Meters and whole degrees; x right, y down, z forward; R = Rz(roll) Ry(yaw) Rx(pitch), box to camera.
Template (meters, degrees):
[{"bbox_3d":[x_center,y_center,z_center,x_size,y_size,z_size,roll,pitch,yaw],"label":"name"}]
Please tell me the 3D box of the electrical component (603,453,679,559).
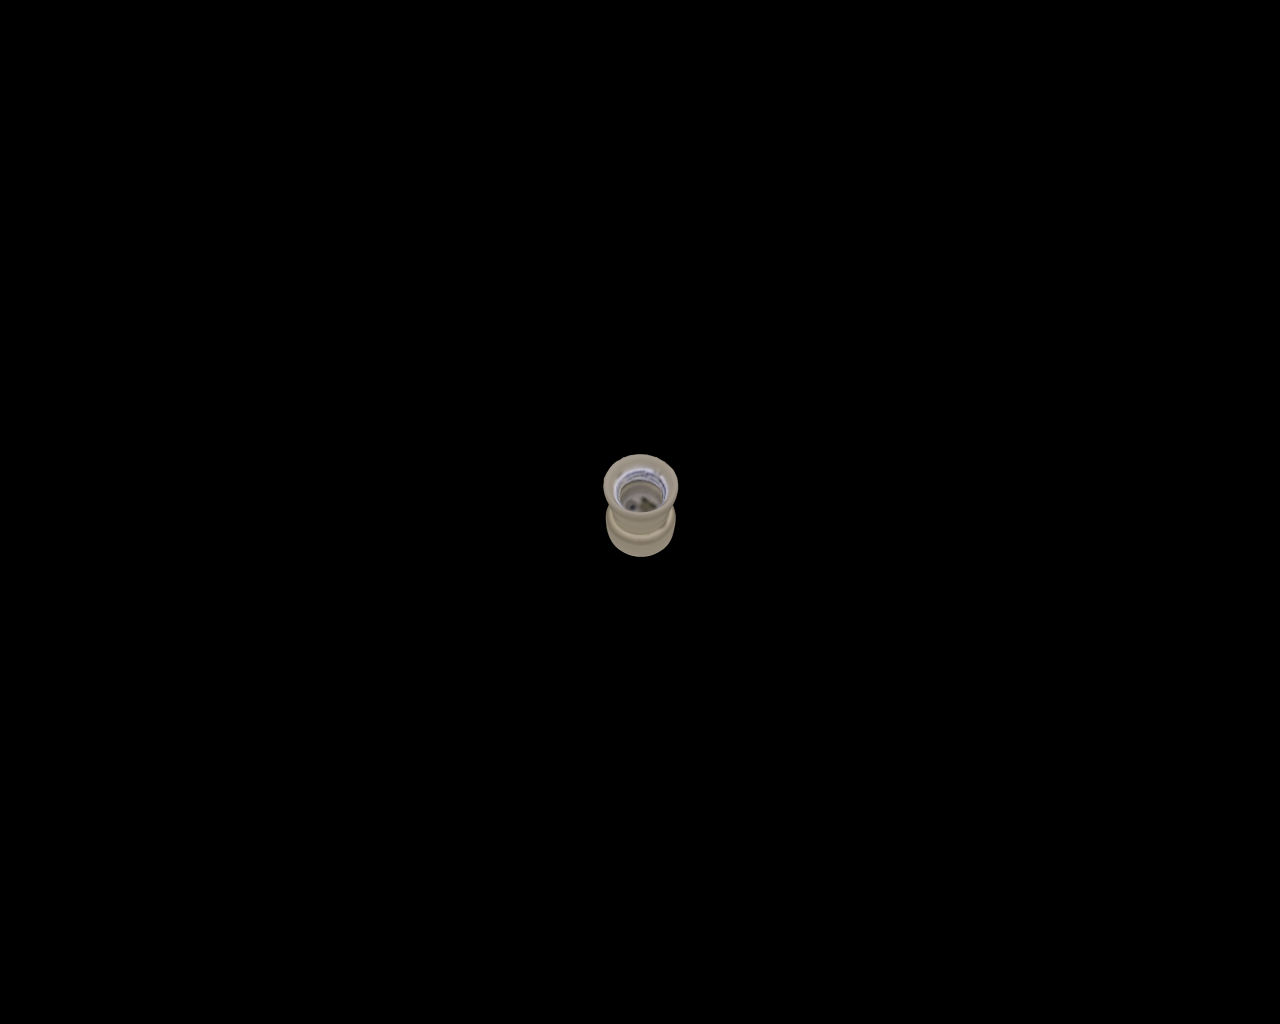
[{"bbox_3d":[0.001,-0.003,0.650,0.045,0.045,0.055,0,-32,0],"label":"electrical component"}]
